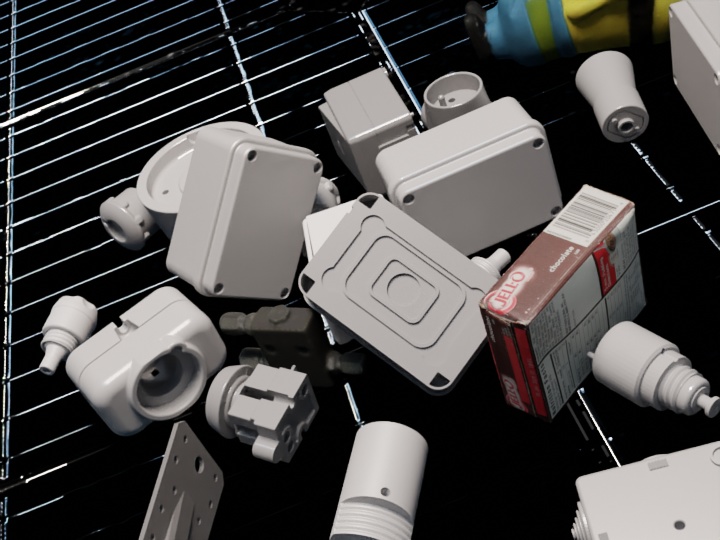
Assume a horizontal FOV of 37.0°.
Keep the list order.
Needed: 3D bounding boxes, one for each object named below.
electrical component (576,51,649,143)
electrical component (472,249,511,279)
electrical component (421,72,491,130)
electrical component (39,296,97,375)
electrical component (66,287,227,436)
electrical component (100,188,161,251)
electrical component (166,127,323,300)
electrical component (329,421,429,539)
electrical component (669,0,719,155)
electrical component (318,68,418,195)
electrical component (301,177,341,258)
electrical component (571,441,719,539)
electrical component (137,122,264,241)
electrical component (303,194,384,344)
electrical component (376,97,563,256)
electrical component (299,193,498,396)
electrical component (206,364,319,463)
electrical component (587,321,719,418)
[{"bbox_3d":[0.190,-0.126,0.799,0.044,0.044,0.065,-16,46,8],"label":"electrical component"},{"bbox_3d":[0.076,0.008,0.710,0.061,0.035,0.035,-41,43,-23],"label":"electrical component"},{"bbox_3d":[0.071,-0.112,0.809,0.044,0.077,0.079,-28,40,-7],"label":"electrical component"},{"bbox_3d":[-0.221,0.050,0.800,0.035,0.035,0.061,-2,48,23],"label":"electrical component"},{"bbox_3d":[-0.143,0.064,0.734,0.095,0.053,0.059,-38,42,-17],"label":"electrical component"},{"bbox_3d":[-0.178,-0.050,0.883,0.048,0.048,0.062,16,47,37],"label":"electrical component"},{"bbox_3d":[-0.081,-0.038,0.763,0.057,0.078,0.113,26,104,45],"label":"electrical component"},{"bbox_3d":[0.010,0.130,0.600,0.043,0.043,0.081,-4,44,21],"label":"electrical component"},{"bbox_3d":[0.262,-0.141,0.753,0.057,0.078,0.113,-15,41,5],"label":"electrical component"},{"bbox_3d":[0.012,-0.102,0.837,0.061,0.061,0.096,-24,40,-1],"label":"electrical component"},{"bbox_3d":[-0.037,-0.036,0.803,0.048,0.048,0.062,-15,47,9],"label":"electrical component"},{"bbox_3d":[0.158,0.136,0.522,0.100,0.048,0.099,-16,41,8],"label":"electrical component"},{"bbox_3d":[-0.114,-0.060,0.851,0.108,0.060,0.108,-13,41,12],"label":"electrical component"},{"bbox_3d":[0.000,0.000,0.733,0.062,0.061,0.096,-18,41,5],"label":"electrical component"},{"bbox_3d":[0.077,-0.059,0.749,0.113,0.078,0.057,-23,37,-1],"label":"electrical component"},{"bbox_3d":[0.027,0.016,0.656,0.113,0.057,0.078,36,85,9],"label":"electrical component"},{"bbox_3d":[-0.063,0.087,0.680,0.055,0.048,0.066,12,51,24],"label":"electrical component"},{"bbox_3d":[0.168,0.060,0.607,0.040,0.040,0.078,-39,43,-18],"label":"electrical component"}]
